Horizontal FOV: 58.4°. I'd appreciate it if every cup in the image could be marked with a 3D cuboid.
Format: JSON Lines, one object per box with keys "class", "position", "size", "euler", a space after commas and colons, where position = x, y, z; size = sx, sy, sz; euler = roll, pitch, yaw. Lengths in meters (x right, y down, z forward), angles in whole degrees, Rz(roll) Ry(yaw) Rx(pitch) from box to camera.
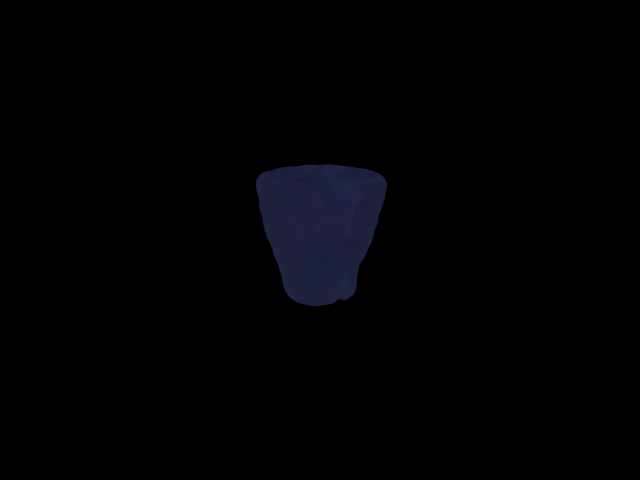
{"class": "cup", "position": [0.004, 0.001, 0.400], "size": [0.092, 0.095, 0.117], "euler": [-3, 16, -11]}
